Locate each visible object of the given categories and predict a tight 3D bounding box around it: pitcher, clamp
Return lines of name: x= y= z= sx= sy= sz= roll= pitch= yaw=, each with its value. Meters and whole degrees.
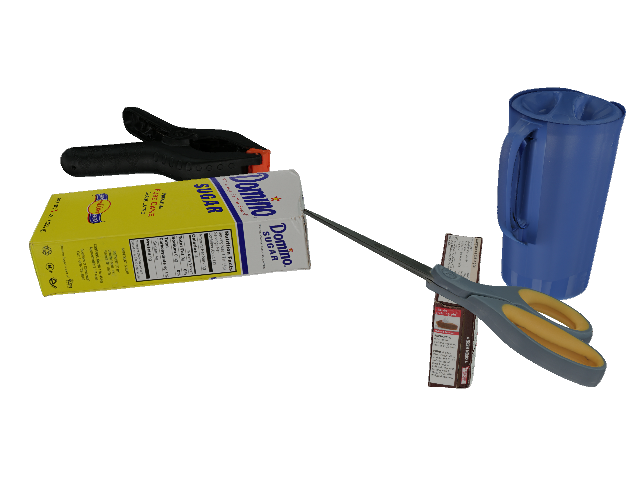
pitcher: x=0.275 y=-0.051 z=1.280 sx=0.149 sy=0.243 sz=0.145 roll=2 pitch=26 yaw=0
clamp: x=-0.129 y=-0.072 z=0.899 sx=0.172 sy=0.039 sz=0.120 roll=13 pitch=37 yaw=25

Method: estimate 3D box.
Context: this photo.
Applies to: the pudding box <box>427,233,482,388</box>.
pudding box: x=0.118 y=0.060 z=0.927 sx=0.039 sy=0.090 sz=0.113 roll=4 pitch=32 yaw=8

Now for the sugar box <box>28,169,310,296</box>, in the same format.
sugar box: x=-0.097 y=-0.008 z=0.716 sx=0.176 sy=0.048 sz=0.093 roll=-9 pitch=24 yaw=-1

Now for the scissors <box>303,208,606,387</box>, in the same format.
scissors: x=0.090 y=0.025 z=0.664 sx=0.202 sy=0.016 sz=0.096 roll=33 pitch=23 yaw=18
